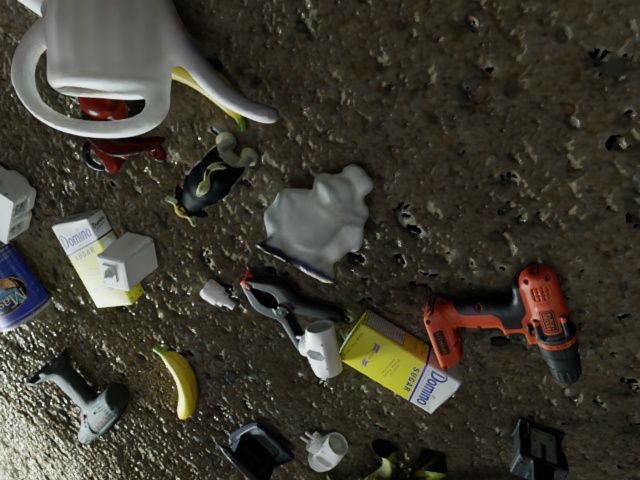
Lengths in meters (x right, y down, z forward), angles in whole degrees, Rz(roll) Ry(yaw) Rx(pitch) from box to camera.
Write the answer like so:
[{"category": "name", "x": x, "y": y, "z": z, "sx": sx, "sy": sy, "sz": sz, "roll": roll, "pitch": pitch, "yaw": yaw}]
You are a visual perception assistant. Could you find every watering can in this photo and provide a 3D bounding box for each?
[{"category": "watering can", "x": -0.216, "y": -0.237, "z": 0.628, "sx": 0.347, "sy": 0.104, "sz": 0.223, "roll": 2, "pitch": 94, "yaw": 9}]

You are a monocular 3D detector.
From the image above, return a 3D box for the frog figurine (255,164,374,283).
[{"category": "frog figurine", "x": 0.002, "y": -0.036, "z": 0.708, "sx": 0.138, "sy": 0.122, "sz": 0.159, "roll": 29, "pitch": 89, "yaw": 13}]

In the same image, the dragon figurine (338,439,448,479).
[{"category": "dragon figurine", "x": 0.156, "y": 0.500, "z": 0.918, "sx": 0.411, "sy": 0.124, "sz": 0.238, "roll": 9, "pitch": 119, "yaw": 19}]
